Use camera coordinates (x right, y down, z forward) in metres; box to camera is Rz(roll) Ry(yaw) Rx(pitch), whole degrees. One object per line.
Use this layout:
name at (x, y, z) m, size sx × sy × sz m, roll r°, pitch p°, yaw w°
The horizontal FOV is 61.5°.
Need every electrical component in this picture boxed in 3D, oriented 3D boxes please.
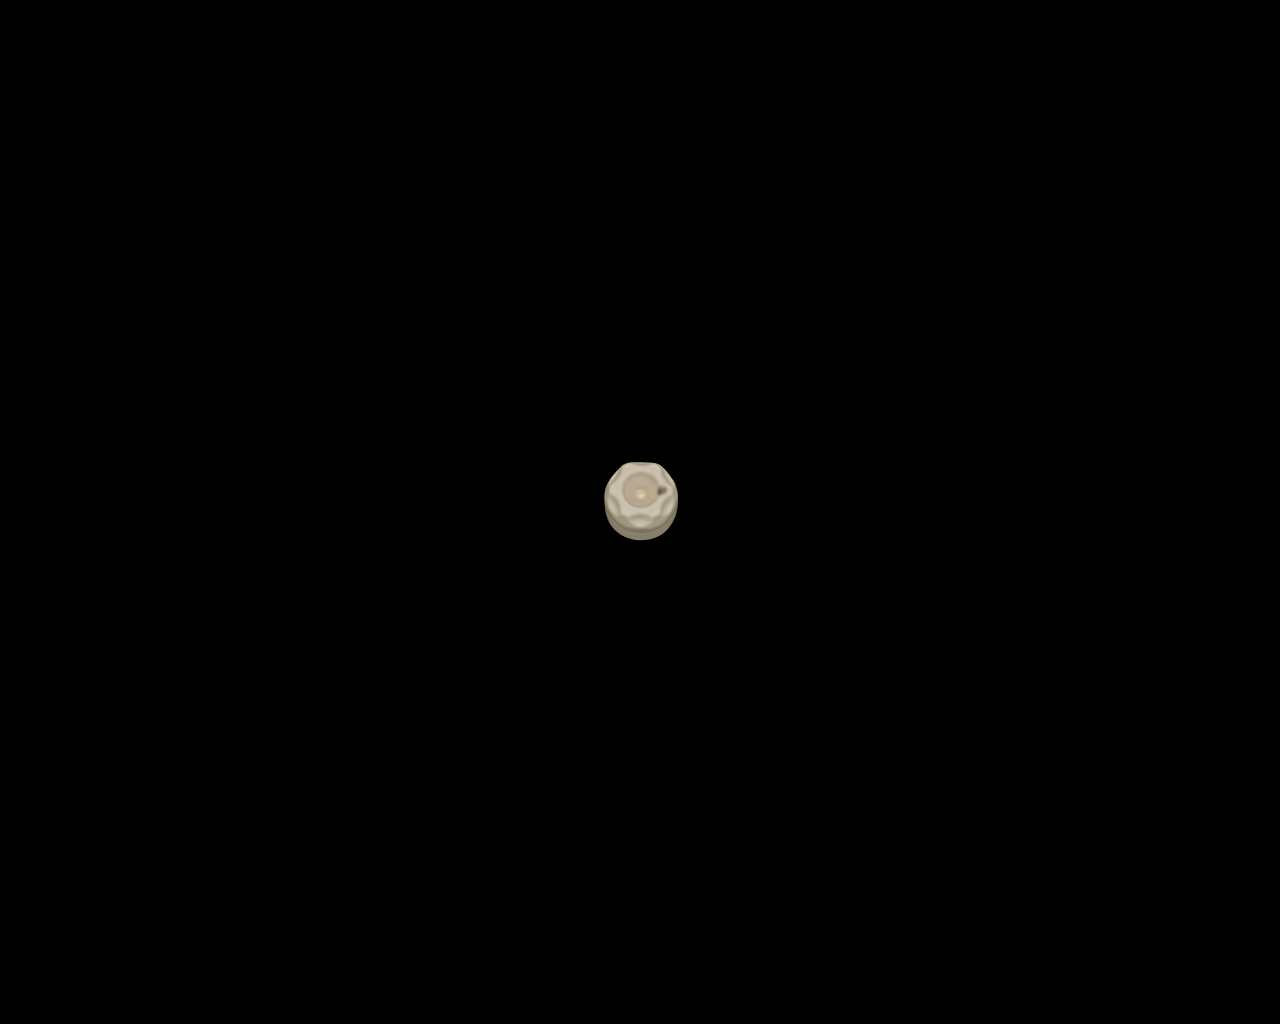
electrical component at (0.001, -0.003, 0.650) m, size 0.043 × 0.043 × 0.062 m, roll 0°, pitch -21°, yaw 0°
